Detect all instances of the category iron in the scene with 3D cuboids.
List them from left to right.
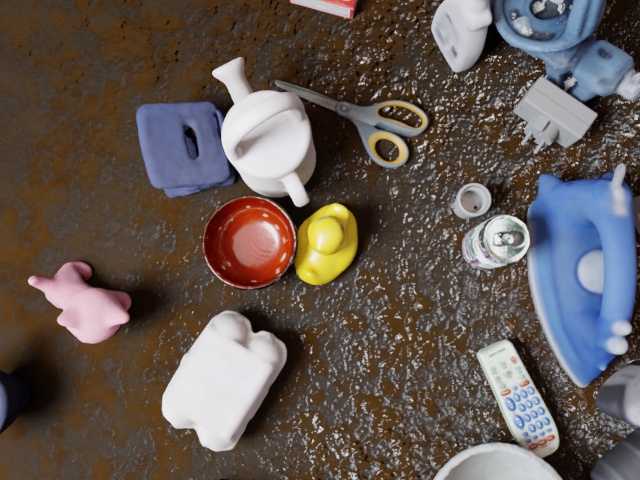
[{"bbox_3d":[0.313,0.043,0.642,0.118,0.141,0.258,-2,84,1],"label":"iron"}]

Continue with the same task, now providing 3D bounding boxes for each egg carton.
[{"bbox_3d":[-0.113,0.164,0.673,0.107,0.069,0.150,30,85,4],"label":"egg carton"}]

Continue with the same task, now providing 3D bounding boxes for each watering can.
[{"bbox_3d":[-0.064,-0.119,0.639,0.173,0.194,0.101,39,86,5],"label":"watering can"}]

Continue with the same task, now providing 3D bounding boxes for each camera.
[{"bbox_3d":[0.370,0.235,0.641,0.137,0.101,0.143,-37,84,-3],"label":"camera"}]

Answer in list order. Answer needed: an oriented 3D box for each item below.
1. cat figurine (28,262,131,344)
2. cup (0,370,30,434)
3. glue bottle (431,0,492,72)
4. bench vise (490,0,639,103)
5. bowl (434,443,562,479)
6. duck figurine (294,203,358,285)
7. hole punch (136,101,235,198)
[{"bbox_3d":[-0.275,0.075,0.661,0.127,0.118,0.067,32,86,4],"label":"cat figurine"},{"bbox_3d":[-0.382,0.173,0.665,0.091,0.095,0.118,5,84,2],"label":"cup"},{"bbox_3d":[0.171,-0.262,0.660,0.037,0.173,0.078,-25,84,-1],"label":"glue bottle"},{"bbox_3d":[0.292,-0.253,0.634,0.207,0.220,0.121,26,85,4],"label":"bench vise"},{"bbox_3d":[0.195,0.310,0.650,0.167,0.075,0.167,0,84,1],"label":"bowl"},{"bbox_3d":[0.006,0.002,0.680,0.077,0.086,0.105,26,85,4],"label":"duck figurine"},{"bbox_3d":[-0.159,-0.115,0.692,0.101,0.091,0.109,-13,84,0],"label":"hole punch"}]
